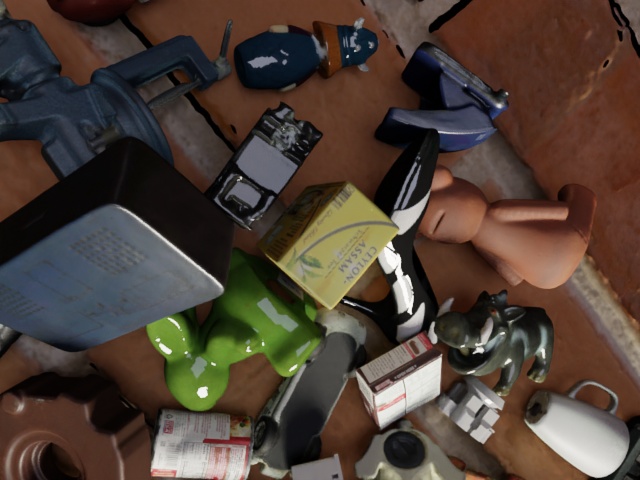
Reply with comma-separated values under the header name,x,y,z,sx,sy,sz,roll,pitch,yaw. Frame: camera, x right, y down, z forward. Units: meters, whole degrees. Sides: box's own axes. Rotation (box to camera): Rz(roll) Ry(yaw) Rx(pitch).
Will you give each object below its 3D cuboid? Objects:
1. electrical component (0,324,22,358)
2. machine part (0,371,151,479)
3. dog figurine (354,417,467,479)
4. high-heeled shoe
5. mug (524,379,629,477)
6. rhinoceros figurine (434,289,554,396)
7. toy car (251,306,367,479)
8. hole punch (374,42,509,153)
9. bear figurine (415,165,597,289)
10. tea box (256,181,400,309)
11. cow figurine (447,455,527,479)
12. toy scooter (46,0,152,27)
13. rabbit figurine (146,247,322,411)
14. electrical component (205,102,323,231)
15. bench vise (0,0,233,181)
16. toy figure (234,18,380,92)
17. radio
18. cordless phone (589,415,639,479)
name,x,y,z,sx,sy,sz,roll,pitch,yaw
electrical component,-0.341,0.094,0.523,0.075,0.048,0.119,40,86,-13
machine part,-0.251,0.216,0.522,0.179,0.056,0.179,1,96,11
dog figurine,0.096,0.333,0.641,0.121,0.172,0.190,12,132,15
high-heeled shoe,0.117,0.014,0.577,0.145,0.086,0.248,18,119,-11
mug,0.324,0.227,0.681,0.107,0.081,0.109,28,92,-5
rhinoceros figurine,0.204,0.111,0.611,0.190,0.073,0.112,6,108,-38
toy car,-0.013,0.173,0.607,0.073,0.056,0.201,27,89,-21
hole punch,0.125,-0.132,0.578,0.116,0.142,0.092,33,85,0
bear figurine,0.201,-0.024,0.625,0.196,0.132,0.120,25,126,14
tea box,-0.001,-0.002,0.535,0.068,0.170,0.098,42,86,-13
cow figurine,0.230,0.358,0.666,0.195,0.085,0.127,23,86,-15
toy scooter,-0.171,-0.265,0.489,0.184,0.135,0.075,-29,103,-8
rabbit figurine,-0.103,0.103,0.550,0.159,0.121,0.170,40,100,-20
electrical component,-0.063,-0.069,0.532,0.058,0.134,0.115,39,83,-13
bench vise,-0.195,-0.139,0.509,0.240,0.129,0.223,-38,93,-29
toy figure,-0.013,-0.201,0.573,0.154,0.064,0.058,-17,62,-16
radio,-0.192,0.019,0.464,0.230,0.073,0.131,-22,135,29
cordless phone,0.471,0.343,0.737,0.184,0.089,0.146,38,84,-25
